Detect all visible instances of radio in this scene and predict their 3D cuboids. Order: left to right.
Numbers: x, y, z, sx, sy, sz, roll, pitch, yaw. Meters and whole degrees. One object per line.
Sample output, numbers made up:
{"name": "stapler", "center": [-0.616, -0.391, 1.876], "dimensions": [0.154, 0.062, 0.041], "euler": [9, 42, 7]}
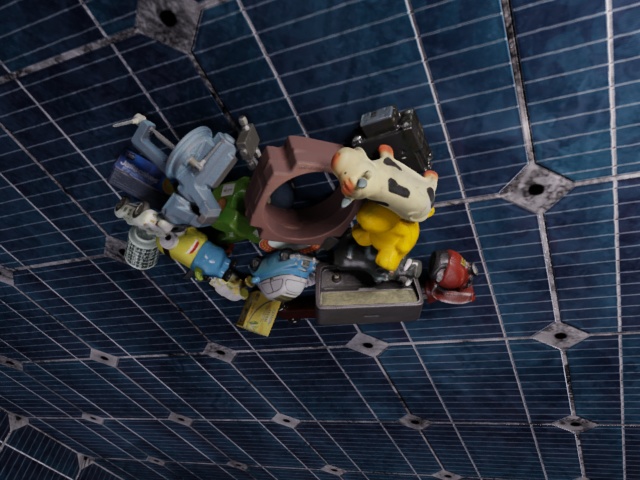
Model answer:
{"name": "radio", "center": [0.102, 0.112, 1.180], "dimensions": [0.230, 0.131, 0.073], "euler": [-1, 139, -3]}

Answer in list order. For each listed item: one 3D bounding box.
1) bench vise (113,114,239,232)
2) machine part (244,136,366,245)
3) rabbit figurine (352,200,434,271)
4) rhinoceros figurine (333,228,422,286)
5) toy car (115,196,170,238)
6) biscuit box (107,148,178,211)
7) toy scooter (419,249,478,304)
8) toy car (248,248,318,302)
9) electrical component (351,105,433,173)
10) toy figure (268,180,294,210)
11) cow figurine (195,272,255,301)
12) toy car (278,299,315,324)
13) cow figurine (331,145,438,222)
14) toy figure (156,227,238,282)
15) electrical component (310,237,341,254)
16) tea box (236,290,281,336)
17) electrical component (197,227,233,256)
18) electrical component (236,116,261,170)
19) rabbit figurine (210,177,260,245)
{"name": "bench vise", "center": [-0.273, -0.139, 1.016], "dimensions": [0.241, 0.129, 0.223], "euler": [40, 112, 6]}
{"name": "machine part", "center": [-0.027, -0.087, 0.997], "dimensions": [0.201, 0.087, 0.201], "euler": [7, 134, -25]}
{"name": "rabbit figurine", "center": [0.134, -0.032, 1.016], "dimensions": [0.162, 0.122, 0.173], "euler": [-35, 151, 12]}
{"name": "rhinoceros figurine", "center": [0.122, 0.039, 1.137], "dimensions": [0.191, 0.112, 0.073], "euler": [10, 139, 18]}
{"name": "toy car", "center": [-0.371, -0.047, 1.122], "dimensions": [0.073, 0.056, 0.202], "euler": [33, 169, -37]}
{"name": "biscuit box", "center": [-0.341, -0.109, 1.136], "dimensions": [0.202, 0.059, 0.063], "euler": [30, 139, -19]}
{"name": "toy scooter", "center": [0.291, 0.092, 1.178], "dimensions": [0.135, 0.075, 0.183], "euler": [14, 143, -1]}
{"name": "toy car", "center": [-0.079, 0.082, 1.168], "dimensions": [0.162, 0.103, 0.109], "euler": [-17, 156, 41]}
{"name": "electrical component", "center": [0.123, -0.169, 0.937], "dimensions": [0.115, 0.058, 0.134], "euler": [-15, 133, 27]}
{"name": "toy figure", "center": [-0.086, -0.116, 1.053], "dimensions": [0.058, 0.064, 0.154], "euler": [14, 142, 19]}
{"name": "cow figurine", "center": [-0.254, 0.091, 1.342], "dimensions": [0.098, 0.068, 0.167], "euler": [-22, 128, 42]}
{"name": "toy car", "center": [-0.024, 0.176, 1.381], "dimensions": [0.202, 0.053, 0.089], "euler": [-8, 140, 30]}
{"name": "cow figurine", "center": [0.103, -0.091, 0.891], "dimensions": [0.195, 0.127, 0.085], "euler": [26, 136, -19]}
{"name": "toy figure", "center": [-0.266, 0.030, 1.148], "dimensions": [0.180, 0.082, 0.089], "euler": [31, 133, -5]}
{"name": "electrical component", "center": [-0.001, -0.004, 1.172], "dimensions": [0.078, 0.045, 0.102], "euler": [37, 135, -23]}
{"name": "tea box", "center": [-0.155, 0.183, 1.342], "dimensions": [0.068, 0.098, 0.169], "euler": [23, 169, -9]}
{"name": "electrical component", "center": [-0.256, 0.001, 1.249], "dimensions": [0.119, 0.048, 0.074], "euler": [7, 140, 7]}
{"name": "electrical component", "center": [-0.134, -0.179, 0.992], "dimensions": [0.021, 0.063, 0.093], "euler": [-1, 137, 17]}
{"name": "rabbit figurine", "center": [-0.160, -0.033, 1.135], "dimensions": [0.159, 0.121, 0.170], "euler": [-14, 148, 34]}
